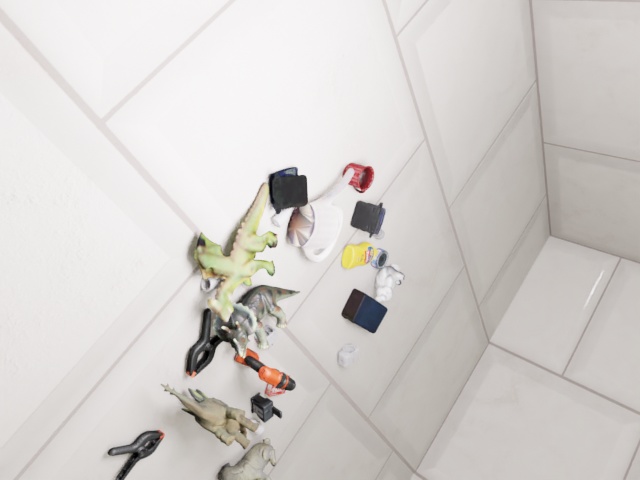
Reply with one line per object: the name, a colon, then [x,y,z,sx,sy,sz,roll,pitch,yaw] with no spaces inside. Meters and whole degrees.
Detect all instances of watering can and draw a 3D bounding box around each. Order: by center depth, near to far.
watering can: [0.005,-0.088,1.743,0.105,0.345,0.224,22,11,39]

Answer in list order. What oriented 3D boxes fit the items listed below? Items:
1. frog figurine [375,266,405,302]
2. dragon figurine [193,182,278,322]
frog figurine: [0.273,0.191,2.182,0.161,0.122,0.136,-38,3,-26]
dragon figurine: [-0.251,0.027,1.492,0.122,0.411,0.243,0,-3,41]
